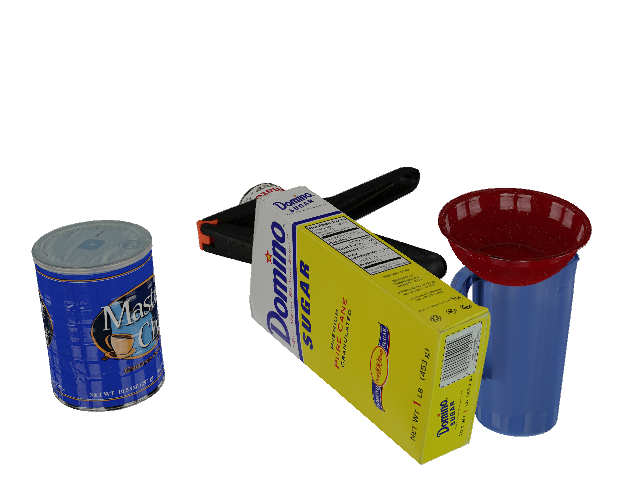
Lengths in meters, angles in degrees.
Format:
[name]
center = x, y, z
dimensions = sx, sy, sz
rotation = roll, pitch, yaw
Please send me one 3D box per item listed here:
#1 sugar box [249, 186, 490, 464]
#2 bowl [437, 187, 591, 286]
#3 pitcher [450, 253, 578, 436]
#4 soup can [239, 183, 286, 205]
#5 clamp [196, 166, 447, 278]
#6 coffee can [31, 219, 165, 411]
[sugar box]
center = 0.022, 0.045, 0.641
dimensions = 0.048, 0.093, 0.176
rotation = -17, 35, -36
[bowl]
center = 0.206, 0.002, 1.145
dimensions = 0.162, 0.055, 0.162
rotation = -1, 30, 0
[pitcher]
center = 0.247, 0.125, 1.371
dimensions = 0.149, 0.243, 0.144
rotation = 5, 18, 16
[soup can]
center = -0.038, -0.015, 1.150
dimensions = 0.068, 0.068, 0.102
rotation = 0, 21, -35
[clamp]
center = 0.001, -0.016, 0.924
dimensions = 0.210, 0.036, 0.164
rotation = 0, 32, 4
[coffee can]
center = -0.195, 0.065, 0.949
dimensions = 0.103, 0.140, 0.103
rotation = -2, 24, 1
